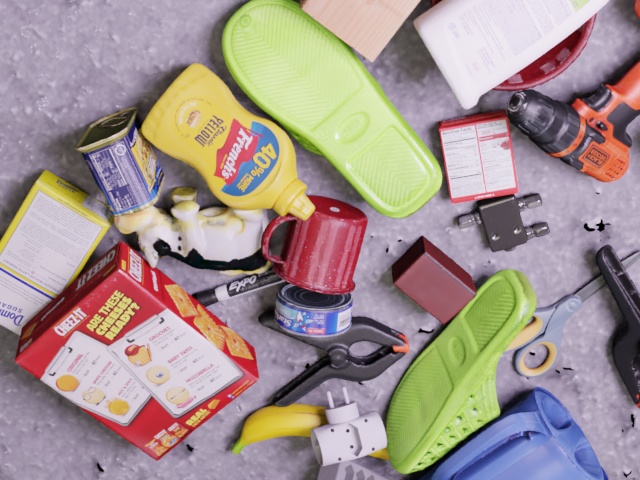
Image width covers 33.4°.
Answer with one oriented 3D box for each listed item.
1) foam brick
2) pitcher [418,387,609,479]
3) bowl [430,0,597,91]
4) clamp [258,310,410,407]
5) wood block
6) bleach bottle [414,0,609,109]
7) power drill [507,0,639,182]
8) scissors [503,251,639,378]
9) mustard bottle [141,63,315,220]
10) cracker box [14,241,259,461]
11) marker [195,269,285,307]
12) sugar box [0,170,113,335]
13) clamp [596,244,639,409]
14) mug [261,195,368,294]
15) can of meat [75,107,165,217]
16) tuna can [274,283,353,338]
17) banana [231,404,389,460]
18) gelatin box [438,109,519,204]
[{"bbox_3d":[0.124,0.044,1.170,0.078,0.053,0.051,39,107,-12],"label":"foam brick"},{"bbox_3d":[0.191,0.283,1.221,0.243,0.145,0.149,-39,94,18],"label":"pitcher"},{"bbox_3d":[0.188,-0.232,1.057,0.162,0.055,0.162,1,112,1],"label":"bowl"},{"bbox_3d":[0.012,0.119,1.211,0.171,0.039,0.120,-16,116,4],"label":"clamp"},{"bbox_3d":[0.077,-0.287,1.021,0.090,0.090,0.206,35,108,-13],"label":"wood block"},{"bbox_3d":[0.218,-0.229,0.994,0.251,0.068,0.102,-30,109,10],"label":"bleach bottle"},{"bbox_3d":[0.288,-0.156,1.051,0.184,0.057,0.188,22,114,-42],"label":"power drill"},{"bbox_3d":[0.285,0.090,1.204,0.202,0.016,0.096,-24,110,11],"label":"scissors"},{"bbox_3d":[-0.083,-0.087,1.090,0.191,0.058,0.096,40,91,5],"label":"mustard bottle"},{"bbox_3d":[-0.199,0.125,1.180,0.164,0.072,0.213,-40,118,15],"label":"cracker box"},{"bbox_3d":[-0.085,0.052,1.196,0.121,0.020,0.020,-18,110,8],"label":"marker"},{"bbox_3d":[-0.309,0.020,1.176,0.093,0.048,0.176,33,112,-12],"label":"sugar box"},{"bbox_3d":[0.362,0.103,1.170,0.165,0.036,0.210,29,139,24],"label":"clamp"},{"bbox_3d":[-0.007,0.001,1.133,0.117,0.093,0.081,7,108,-25],"label":"mug"},{"bbox_3d":[-0.203,-0.080,1.104,0.057,0.102,0.084,-20,112,8],"label":"can of meat"},{"bbox_3d":[-0.007,0.074,1.168,0.086,0.086,0.034,5,110,-1],"label":"tuna can"},{"bbox_3d":[-0.006,0.224,1.256,0.198,0.037,0.070,3,130,2],"label":"banana"},{"bbox_3d":[0.167,-0.088,1.129,0.073,0.030,0.089,-10,111,7],"label":"gelatin box"}]
